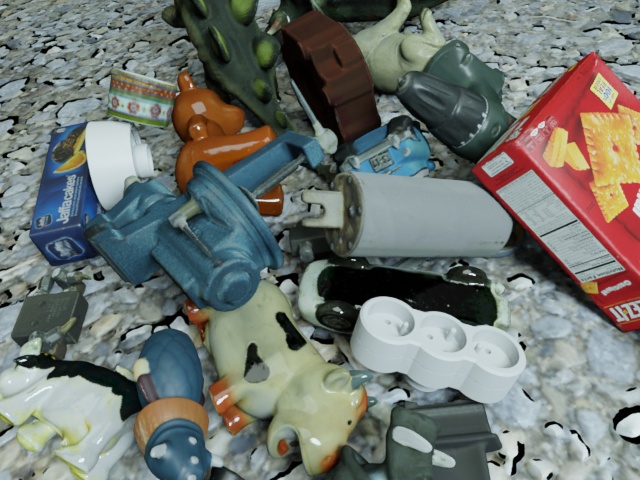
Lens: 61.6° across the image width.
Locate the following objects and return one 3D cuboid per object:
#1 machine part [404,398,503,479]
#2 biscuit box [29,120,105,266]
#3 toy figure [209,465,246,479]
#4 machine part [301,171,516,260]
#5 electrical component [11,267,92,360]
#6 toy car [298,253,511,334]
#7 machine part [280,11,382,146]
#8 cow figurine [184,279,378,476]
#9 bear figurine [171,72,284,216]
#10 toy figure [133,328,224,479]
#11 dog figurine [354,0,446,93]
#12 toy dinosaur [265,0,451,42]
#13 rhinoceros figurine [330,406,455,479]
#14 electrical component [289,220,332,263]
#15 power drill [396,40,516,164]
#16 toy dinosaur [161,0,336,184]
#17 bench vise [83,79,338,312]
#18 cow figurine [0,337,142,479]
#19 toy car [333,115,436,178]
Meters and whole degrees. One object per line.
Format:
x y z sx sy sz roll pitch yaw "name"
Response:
0.109 0.189 0.416 0.084 0.039 0.139 0 48 0 "machine part"
-0.304 -0.063 0.668 0.063 0.059 0.203 -12 49 -3 "biscuit box"
-0.101 0.243 0.362 0.082 0.089 0.180 14 55 27 "toy figure"
0.093 -0.020 0.507 0.243 0.079 0.079 2 44 -27 "machine part"
-0.276 0.074 0.557 0.078 0.045 0.102 0 49 6 "electrical component"
0.079 0.059 0.517 0.202 0.056 0.073 7 57 9 "toy car"
0.010 -0.186 0.658 0.056 0.179 0.179 -28 52 -7 "machine part"
-0.034 0.113 0.472 0.127 0.085 0.195 -25 49 -8 "cow figurine"
-0.118 -0.123 0.663 0.132 0.120 0.196 -6 43 -4 "bear figurine"
-0.117 0.136 0.434 0.064 0.057 0.155 1 31 -19 "toy figure"
0.072 -0.235 0.756 0.190 0.121 0.172 -31 48 0 "dog figurine"
0.087 -0.379 0.831 0.405 0.131 0.192 -8 43 3 "toy dinosaur"
0.035 0.206 0.358 0.112 0.073 0.190 -4 53 35 "rhinoceros figurine"
-0.001 -0.002 0.580 0.063 0.021 0.094 -8 21 0 "electrical component"
0.174 -0.157 0.617 0.232 0.086 0.207 28 28 -19 "power drill"
-0.116 -0.251 0.717 0.105 0.198 0.471 -37 87 -9 "toy dinosaur"
-0.090 -0.038 0.516 0.240 0.128 0.224 -40 34 -17 "bench vise"
-0.232 0.137 0.483 0.168 0.068 0.098 23 50 20 "cow figurine"
0.080 -0.070 0.589 0.109 0.161 0.103 -27 92 10 "toy car"
